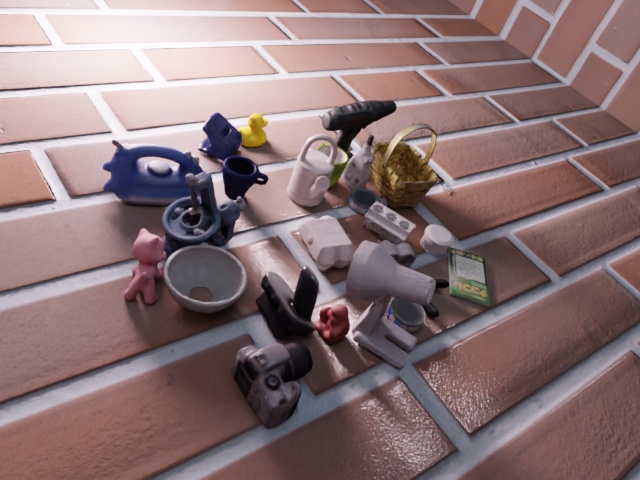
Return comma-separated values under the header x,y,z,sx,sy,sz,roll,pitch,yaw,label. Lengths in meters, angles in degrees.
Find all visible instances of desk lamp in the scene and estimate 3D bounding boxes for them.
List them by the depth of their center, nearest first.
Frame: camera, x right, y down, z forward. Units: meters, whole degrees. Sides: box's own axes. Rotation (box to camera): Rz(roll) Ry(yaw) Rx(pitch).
x,y,z,sx,sy,sz,roll,pitch,yaw,label
0.138,0.126,1.194,0.203,0.213,0.118,31,41,10,desk lamp

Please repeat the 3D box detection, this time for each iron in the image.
x,y,z,sx,sy,sz,roll,pitch,yaw,label
-0.368,-0.168,1.340,0.259,0.141,0.118,1,45,-24,iron

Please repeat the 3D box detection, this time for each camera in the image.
x,y,z,sx,sy,sz,roll,pitch,yaw,label
-0.071,0.245,1.056,0.137,0.101,0.143,-16,53,-36,camera

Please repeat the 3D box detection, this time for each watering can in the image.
x,y,z,sx,sy,sz,roll,pitch,yaw,label
-0.011,-0.184,1.480,0.101,0.194,0.172,-13,52,-35,watering can

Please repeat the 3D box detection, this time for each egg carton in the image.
x,y,z,sx,sy,sz,roll,pitch,yaw,label
0.013,0.005,1.380,0.107,0.069,0.150,-7,49,-31,egg carton

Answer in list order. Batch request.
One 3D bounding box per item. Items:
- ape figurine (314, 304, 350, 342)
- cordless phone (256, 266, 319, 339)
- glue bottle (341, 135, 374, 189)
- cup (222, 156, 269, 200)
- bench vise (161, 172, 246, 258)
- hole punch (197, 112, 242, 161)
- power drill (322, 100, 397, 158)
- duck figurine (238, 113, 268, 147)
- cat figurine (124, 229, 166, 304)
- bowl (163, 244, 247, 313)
x,y,z,sx,sy,sz,roll,pitch,yaw,label
0.032,0.167,1.194,0.076,0.092,0.078,14,41,-10,ape figurine
-0.053,0.098,1.159,0.094,0.185,0.147,-15,52,-35,cordless phone
0.116,-0.219,1.592,0.037,0.173,0.078,-21,56,-39,glue bottle
-0.192,-0.145,1.431,0.118,0.095,0.091,18,40,-5,cup
-0.250,-0.075,1.231,0.121,0.219,0.208,31,41,10,bench vise
-0.264,-0.281,1.550,0.101,0.091,0.109,22,40,0,hole punch
0.098,-0.312,1.658,0.230,0.208,0.075,-10,50,-32,power drill
-0.192,-0.319,1.628,0.105,0.086,0.077,-19,55,-38,duck figurine
-0.343,0.043,1.139,0.067,0.117,0.127,10,42,-14,cat figurine
-0.236,0.091,1.169,0.168,0.074,0.167,13,41,-11,bowl
